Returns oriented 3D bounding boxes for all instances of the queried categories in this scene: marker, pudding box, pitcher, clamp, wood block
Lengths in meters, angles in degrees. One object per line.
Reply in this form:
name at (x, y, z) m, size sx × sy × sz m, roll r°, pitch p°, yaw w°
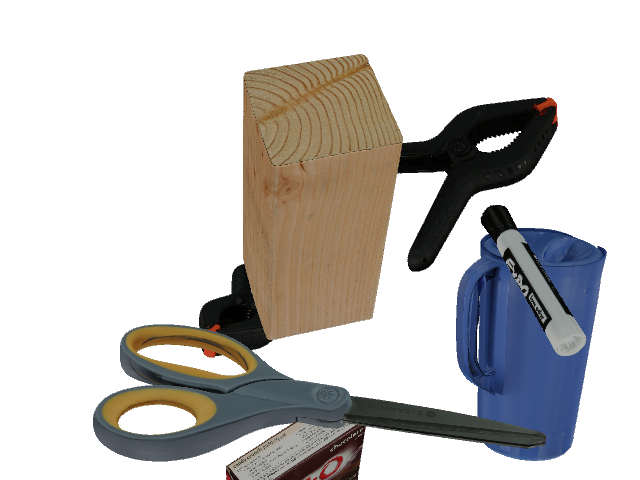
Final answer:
marker at (0.124, 0.019, 0.636) m, size 0.020 × 0.020 × 0.121 m, roll 0°, pitch 40°, yaw -19°
pudding box at (-0.020, 0.181, 0.829) m, size 0.113 × 0.090 × 0.039 m, roll -31°, pitch 58°, yaw -27°
pitcher at (0.226, 0.116, 1.174) m, size 0.149 × 0.243 × 0.145 m, roll 6°, pitch 18°, yaw 12°
clamp at (0.126, -0.062, 0.945) m, size 0.210 × 0.165 × 0.036 m, roll -23°, pitch -42°, yaw -5°
wood block at (-0.006, -0.026, 0.787) m, size 0.090 × 0.090 × 0.206 m, roll -11°, pitch -37°, yaw -12°
clamp at (-0.074, 0.067, 1.065) m, size 0.120 × 0.039 × 0.171 m, roll 14°, pitch 21°, yaw 32°

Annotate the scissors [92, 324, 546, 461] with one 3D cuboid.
scissors at (-0.012, 0.081, 0.468) m, size 0.202 × 0.016 × 0.096 m, roll 16°, pitch 33°, yaw 23°
